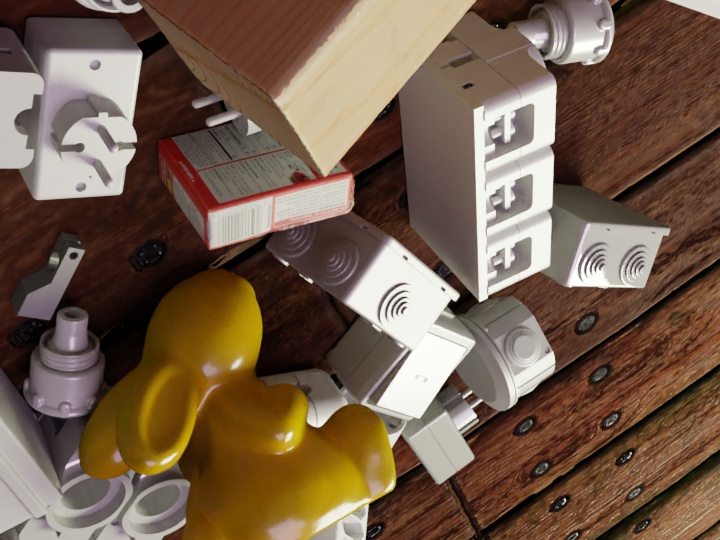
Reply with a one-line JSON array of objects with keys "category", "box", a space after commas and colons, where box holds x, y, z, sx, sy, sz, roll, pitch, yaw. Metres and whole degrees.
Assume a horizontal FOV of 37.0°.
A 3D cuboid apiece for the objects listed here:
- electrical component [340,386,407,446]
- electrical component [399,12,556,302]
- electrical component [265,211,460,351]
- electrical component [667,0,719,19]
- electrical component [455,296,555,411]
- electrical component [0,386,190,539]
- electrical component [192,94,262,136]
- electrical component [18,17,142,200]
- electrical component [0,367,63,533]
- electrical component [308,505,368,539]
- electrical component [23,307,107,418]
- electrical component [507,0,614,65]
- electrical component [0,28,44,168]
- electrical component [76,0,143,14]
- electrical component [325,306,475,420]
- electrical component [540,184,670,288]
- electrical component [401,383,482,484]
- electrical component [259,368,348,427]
[{"category": "electrical component", "box": [0.001, 0.120, 0.807, 0.055, 0.055, 0.047, -3, 131, -34]}, {"category": "electrical component", "box": [0.075, -0.070, 0.664, 0.062, 0.089, 0.150, -24, 136, -16]}, {"category": "electrical component", "box": [0.000, 0.000, 0.668, 0.048, 0.100, 0.100, -55, 138, -2]}, {"category": "electrical component", "box": [0.205, -0.194, 0.658, 0.113, 0.078, 0.057, 5, 120, -38]}, {"category": "electrical component", "box": [0.103, 0.061, 0.809, 0.051, 0.080, 0.080, -30, 138, -18]}, {"category": "electrical component", "box": [-0.188, 0.168, 0.709, 0.105, 0.060, 0.186, 19, 113, -44]}, {"category": "electrical component", "box": [-0.048, -0.094, 0.565, 0.079, 0.077, 0.043, -22, 136, -18]}, {"category": "electrical component", "box": [-0.133, -0.069, 0.527, 0.047, 0.075, 0.083, -7, 129, -32]}, {"category": "electrical component", "box": [-0.221, 0.091, 0.605, 0.057, 0.078, 0.113, -27, 137, -9]}, {"category": "electrical component", "box": [-0.038, 0.194, 0.836, 0.076, 0.083, 0.047, -10, 147, 26]}, {"category": "electrical component", "box": [-0.171, 0.052, 0.632, 0.048, 0.048, 0.062, -5, 122, -32]}, {"category": "electrical component", "box": [0.122, -0.148, 0.665, 0.062, 0.048, 0.048, -12, 132, -18]}, {"category": "electrical component", "box": [-0.198, -0.081, 0.486, 0.089, 0.055, 0.050, -3, 128, -33]}, {"category": "electrical component", "box": [-0.115, -0.138, 0.490, 0.043, 0.062, 0.043, -20, 135, -21]}, {"category": "electrical component", "box": [0.035, 0.054, 0.767, 0.062, 0.061, 0.096, 24, 110, -45]}, {"category": "electrical component", "box": [0.151, -0.025, 0.754, 0.100, 0.100, 0.048, 2, 112, -37]}, {"category": "electrical component", "box": [0.069, 0.116, 0.856, 0.076, 0.047, 0.083, -36, 138, -4]}, {"category": "electrical component", "box": [-0.046, 0.120, 0.773, 0.059, 0.053, 0.095, -6, 129, -32]}]
